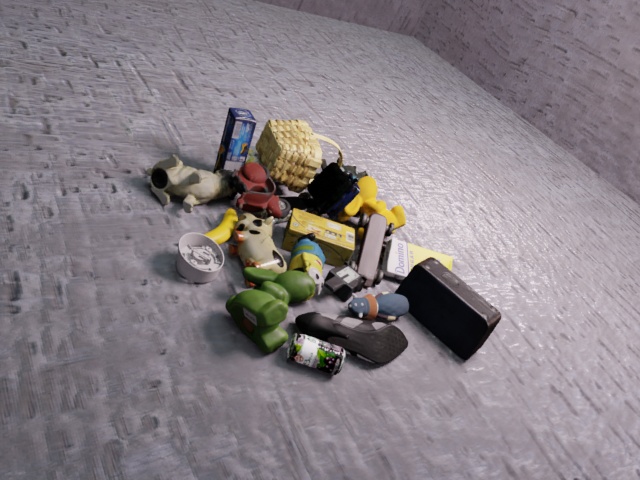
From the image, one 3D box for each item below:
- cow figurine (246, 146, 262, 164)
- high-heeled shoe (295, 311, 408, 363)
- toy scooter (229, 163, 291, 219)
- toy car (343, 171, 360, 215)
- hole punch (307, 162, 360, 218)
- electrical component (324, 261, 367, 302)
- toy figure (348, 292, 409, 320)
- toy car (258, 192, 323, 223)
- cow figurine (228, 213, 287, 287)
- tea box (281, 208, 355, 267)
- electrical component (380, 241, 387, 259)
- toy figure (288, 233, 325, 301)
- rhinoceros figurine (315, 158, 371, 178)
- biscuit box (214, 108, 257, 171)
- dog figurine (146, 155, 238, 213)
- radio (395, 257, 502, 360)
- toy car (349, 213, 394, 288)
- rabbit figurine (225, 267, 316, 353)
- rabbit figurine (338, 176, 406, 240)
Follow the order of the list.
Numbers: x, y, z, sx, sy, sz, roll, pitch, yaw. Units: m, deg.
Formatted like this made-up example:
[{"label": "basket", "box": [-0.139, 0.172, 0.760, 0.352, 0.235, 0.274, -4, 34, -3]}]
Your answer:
[{"label": "cow figurine", "box": [-0.178, -0.197, 1.492, 0.098, 0.068, 0.167, 16, 36, -30]}, {"label": "high-heeled shoe", "box": [0.067, 0.199, 1.134, 0.145, 0.086, 0.248, 9, -9, 46]}, {"label": "toy scooter", "box": [-0.163, -0.117, 1.300, 0.135, 0.075, 0.184, -9, 53, -42]}, {"label": "toy car", "box": [0.075, -0.139, 1.541, 0.161, 0.109, 0.103, 17, 9, -29]}, {"label": "hole punch", "box": [0.046, -0.122, 1.408, 0.092, 0.142, 0.116, 34, 19, -50]}, {"label": "electrical component", "box": [0.049, 0.102, 1.242, 0.075, 0.047, 0.119, 36, 36, 17]}, {"label": "toy figure", "box": [0.128, 0.152, 1.217, 0.154, 0.057, 0.064, 0, 35, -25]}, {"label": "toy car", "box": [-0.082, -0.083, 1.406, 0.202, 0.056, 0.074, -3, 49, -34]}, {"label": "cow figurine", "box": [-0.137, 0.012, 1.216, 0.127, 0.085, 0.195, -3, 45, -36]}, {"label": "tea box", "box": [-0.003, -0.004, 1.335, 0.170, 0.068, 0.098, 19, 34, -7]}, {"label": "electrical component", "box": [0.190, 0.033, 1.432, 0.102, 0.045, 0.078, 14, 7, -20]}, {"label": "toy figure", "box": [-0.034, 0.063, 1.210, 0.082, 0.089, 0.180, 38, 28, -27]}, {"label": "rhinoceros figurine", "box": [0.074, -0.194, 1.637, 0.190, 0.073, 0.112, -5, 43, -36]}, {"label": "biscuit box", "box": [-0.223, -0.240, 1.396, 0.059, 0.202, 0.063, 0, 40, -29]}, {"label": "dog figurine", "box": [-0.310, -0.148, 1.331, 0.172, 0.121, 0.190, 36, 21, 11]}, {"label": "radio", "box": [0.295, 0.153, 1.252, 0.230, 0.131, 0.073, 41, 39, 23]}, {"label": "toy car", "box": [0.125, 0.024, 1.345, 0.089, 0.053, 0.202, 18, 67, -8]}, {"label": "rabbit figurine", "box": [-0.091, 0.120, 1.074, 0.159, 0.121, 0.170, 23, 43, 37]}, {"label": "rabbit figurine", "box": [0.129, -0.086, 1.465, 0.162, 0.122, 0.173, -15, 82, -12]}]
